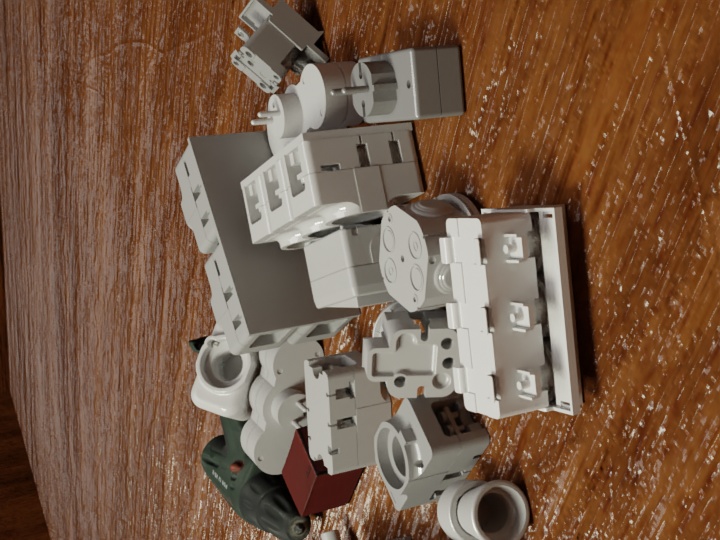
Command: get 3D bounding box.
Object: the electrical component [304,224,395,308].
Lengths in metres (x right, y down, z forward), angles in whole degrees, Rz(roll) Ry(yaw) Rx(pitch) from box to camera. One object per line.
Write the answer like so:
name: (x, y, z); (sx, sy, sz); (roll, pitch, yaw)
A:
electrical component: (0.000, 0.000, 0.839); (0.096, 0.062, 0.061); (-21, 80, 65)

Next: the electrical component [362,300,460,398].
electrical component: (0.040, 0.053, 0.765); (0.057, 0.078, 0.058); (-108, 18, -66)

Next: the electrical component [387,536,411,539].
electrical component: (0.017, 0.309, 0.908); (0.089, 0.062, 0.150); (-38, 64, 62)

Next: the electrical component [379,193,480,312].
electrical component: (0.051, -0.011, 0.738); (0.080, 0.051, 0.080); (32, 127, 59)

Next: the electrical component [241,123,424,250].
electrical component: (-0.025, -0.060, 0.837); (0.150, 0.089, 0.061); (-22, 78, 65)

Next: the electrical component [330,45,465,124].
electrical component: (0.018, -0.126, 0.741); (0.083, 0.076, 0.047); (12, 109, 64)

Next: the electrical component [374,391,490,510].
electrical component: (0.047, 0.132, 0.789); (0.050, 0.056, 0.089); (65, 151, 32)

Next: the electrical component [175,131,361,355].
electrical component: (-0.086, -0.026, 0.950); (0.060, 0.105, 0.186); (-46, 58, 55)

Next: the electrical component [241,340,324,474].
electrical component: (-0.067, 0.128, 1.011); (0.074, 0.052, 0.138); (29, 109, 59)

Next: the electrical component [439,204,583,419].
electrical component: (0.091, 0.024, 0.650); (0.079, 0.063, 0.121); (6, 103, 65)

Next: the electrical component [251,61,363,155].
electrical component: (-0.053, -0.129, 0.896); (0.138, 0.074, 0.052); (-29, 72, 64)

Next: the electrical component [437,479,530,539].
electrical component: (0.083, 0.166, 0.737); (0.055, 0.045, 0.045); (-23, 77, 65)

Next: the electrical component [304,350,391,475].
electrical component: (-0.010, 0.118, 0.907); (0.050, 0.056, 0.089); (24, 119, 61)

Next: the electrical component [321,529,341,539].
electrical component: (-0.021, 0.273, 0.998); (0.043, 0.043, 0.062); (134, 125, -60)

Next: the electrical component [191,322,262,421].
electrical component: (-0.123, 0.095, 1.051); (0.059, 0.054, 0.095); (43, -115, -71)

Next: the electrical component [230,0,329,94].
electrical component: (-0.072, -0.188, 0.912); (0.081, 0.063, 0.042); (40, 158, -11)
